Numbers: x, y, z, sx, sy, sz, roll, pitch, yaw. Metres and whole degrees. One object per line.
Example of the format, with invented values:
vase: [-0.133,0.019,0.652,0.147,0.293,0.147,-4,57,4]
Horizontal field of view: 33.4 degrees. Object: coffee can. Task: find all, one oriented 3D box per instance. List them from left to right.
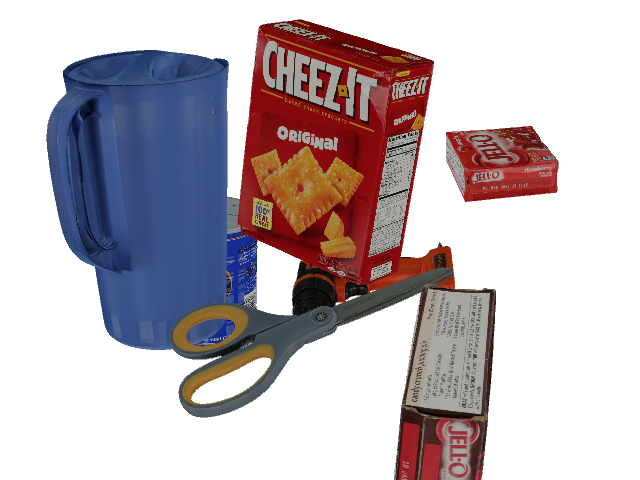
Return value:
coffee can: [-0.117,0.035,1.129,0.103,0.140,0.103,2,22,-1]

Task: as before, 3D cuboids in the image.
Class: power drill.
power drill: [0.061,0.055,1.240,0.187,0.057,0.184,1,28,5]

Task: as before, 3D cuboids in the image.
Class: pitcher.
pitcher: [-0.145,-0.032,0.896,0.149,0.243,0.145,-6,22,-12]

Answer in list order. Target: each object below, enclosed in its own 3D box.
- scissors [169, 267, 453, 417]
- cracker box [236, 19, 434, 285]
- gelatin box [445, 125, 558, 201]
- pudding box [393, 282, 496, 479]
scissors: [-0.016,0.048,0.725,0.201,0.016,0.096,-33,49,-19]
cracker box: [0.007,-0.084,1.014,0.164,0.214,0.071,24,29,33]
gelatin box: [0.143,-0.063,0.852,0.073,0.030,0.089,-5,25,-1]
pudding box: [0.054,0.083,0.471,0.039,0.090,0.113,7,25,6]
